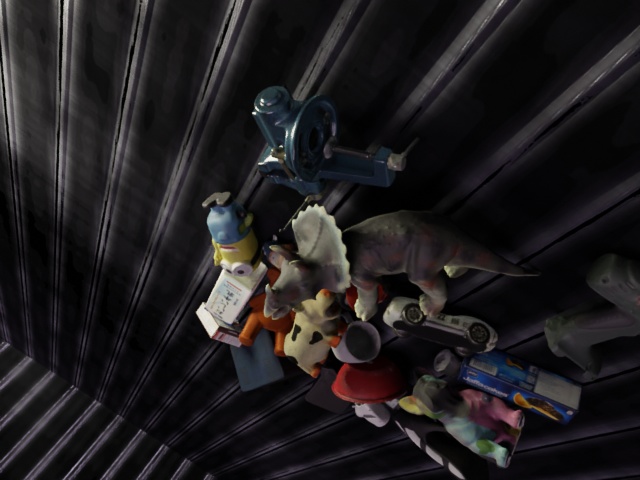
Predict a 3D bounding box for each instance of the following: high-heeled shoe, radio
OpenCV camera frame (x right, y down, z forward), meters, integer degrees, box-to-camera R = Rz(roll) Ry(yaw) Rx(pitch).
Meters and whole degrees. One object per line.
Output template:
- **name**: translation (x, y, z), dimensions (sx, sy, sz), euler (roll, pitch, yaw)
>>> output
- **high-heeled shoe**: translation (0.258, 0.450, 1.149), dimensions (0.145, 0.086, 0.248), euler (-7, 124, 45)
- **radio**: translation (-0.129, 0.276, 1.279), dimensions (0.229, 0.073, 0.131), euler (-35, 69, 50)

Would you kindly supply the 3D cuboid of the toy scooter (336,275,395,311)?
- **toy scooter**: translation (0.081, 0.057, 0.933), dimensions (0.135, 0.075, 0.183), euler (-7, 131, 24)

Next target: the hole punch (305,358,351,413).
- **hole punch**: translation (0.033, 0.325, 1.257), dimensions (0.142, 0.092, 0.115), euler (30, 116, -16)

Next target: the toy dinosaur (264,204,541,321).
- **toy dinosaur**: translation (0.115, 0.017, 0.768), dimensions (0.405, 0.131, 0.192), euler (-12, 141, 3)

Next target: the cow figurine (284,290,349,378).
- **cow figurine**: translation (-0.015, 0.161, 1.028), dimensions (0.127, 0.085, 0.194), euler (28, 126, 3)

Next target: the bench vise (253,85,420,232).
- **bench vise**: translation (0.010, -0.113, 0.759), dimensions (0.241, 0.129, 0.223), euler (16, 143, 27)

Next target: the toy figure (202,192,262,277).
- **toy figure**: translation (-0.161, -0.010, 1.026), dimensions (0.082, 0.089, 0.179), euler (18, 134, 41)

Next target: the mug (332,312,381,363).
- **mug**: translation (0.060, 0.206, 1.114), dimensions (0.109, 0.081, 0.107), euler (58, 150, 6)

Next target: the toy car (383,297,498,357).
- **toy car**: translation (0.211, 0.153, 0.945), dimensions (0.202, 0.056, 0.073), euler (16, 148, 0)

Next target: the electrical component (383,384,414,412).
- **electrical component**: translation (0.167, 0.334, 1.200), dimensions (0.075, 0.048, 0.119), euler (26, 142, 9)

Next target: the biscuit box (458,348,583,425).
- **biscuit box**: translation (0.356, 0.255, 0.967), dimensions (0.203, 0.059, 0.062), euler (21, 141, 15)

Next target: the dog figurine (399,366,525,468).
- **dog figurine**: translation (0.266, 0.326, 1.017), dimensions (0.219, 0.108, 0.191), euler (23, 167, 28)

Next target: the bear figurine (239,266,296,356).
- **bear figurine**: translation (-0.083, 0.146, 1.108), dimensions (0.120, 0.132, 0.196), euler (21, 150, -11)

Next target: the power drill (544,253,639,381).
- **power drill**: translation (0.441, 0.129, 0.752), dimensions (0.232, 0.086, 0.207), euler (36, 147, -2)

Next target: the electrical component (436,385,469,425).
- **electrical component**: translation (0.302, 0.370, 1.138), dimensions (0.134, 0.058, 0.115), euler (45, 143, -15)

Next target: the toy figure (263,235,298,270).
- **toy figure**: translation (-0.046, 0.037, 1.016), dimensions (0.155, 0.058, 0.064), euler (18, 97, 19)
